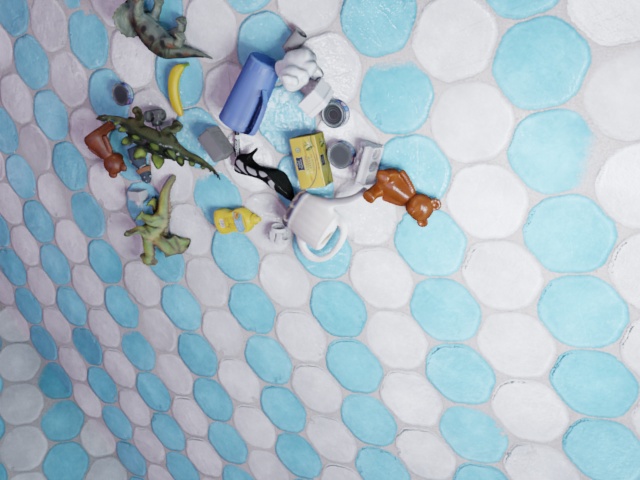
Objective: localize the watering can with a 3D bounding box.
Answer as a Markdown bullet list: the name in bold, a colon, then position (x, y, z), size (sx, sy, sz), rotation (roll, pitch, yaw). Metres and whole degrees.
- **watering can**: position (0.005, -0.084, 1.672), size (0.226, 0.105, 0.341), rotation (37, 123, 13)

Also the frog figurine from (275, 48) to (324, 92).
- **frog figurine**: position (-0.076, -0.505, 1.526), size (0.138, 0.161, 0.120), rotation (16, 115, 24)

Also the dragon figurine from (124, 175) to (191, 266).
- **dragon figurine**: position (-0.621, -0.047, 2.066), size (0.241, 0.124, 0.405), rotation (41, 111, -12)
